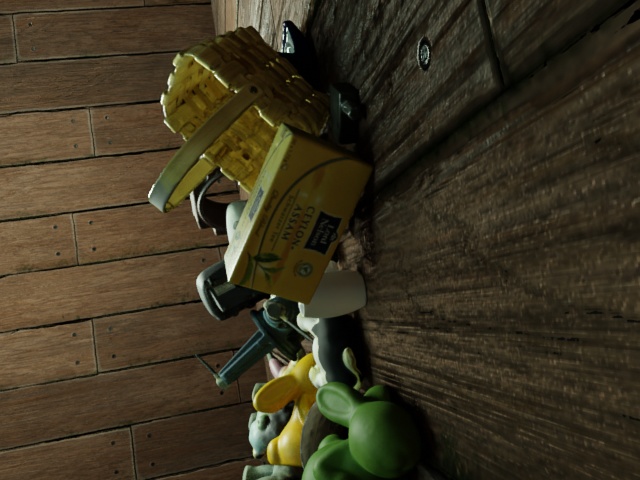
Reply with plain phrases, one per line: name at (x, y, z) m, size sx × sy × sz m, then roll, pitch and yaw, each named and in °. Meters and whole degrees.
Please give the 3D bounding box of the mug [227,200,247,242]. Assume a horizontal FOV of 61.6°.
mug at (-0.143, -0.019, 1.051) m, size 0.109 × 0.081 × 0.107 m, roll 92°, pitch 159°, yaw -49°

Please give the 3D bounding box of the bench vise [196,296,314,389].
bench vise at (-0.091, 0.171, 0.927) m, size 0.129 × 0.240 × 0.223 m, roll 47°, pitch 178°, yaw 4°

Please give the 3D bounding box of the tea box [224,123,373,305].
tea box at (-0.027, -0.026, 0.575) m, size 0.169 × 0.098 × 0.068 m, roll -67°, pitch 21°, yaw 15°

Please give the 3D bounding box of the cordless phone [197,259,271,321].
cordless phone at (-0.143, 0.099, 1.001) m, size 0.089 × 0.147 × 0.184 m, roll 58°, pitch 164°, yaw 20°

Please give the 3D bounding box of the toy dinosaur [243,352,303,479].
toy dinosaur at (-0.049, 0.401, 1.053) m, size 0.131 × 0.192 × 0.405 m, roll 118°, pitch 160°, yaw -67°

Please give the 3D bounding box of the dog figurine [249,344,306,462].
dog figurine at (-0.058, 0.284, 0.973) m, size 0.108 × 0.191 × 0.219 m, roll -42°, pitch 44°, yaw 21°

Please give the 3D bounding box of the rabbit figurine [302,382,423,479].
rabbit figurine at (0.055, 0.220, 0.552) m, size 0.159 × 0.121 × 0.170 m, roll -101°, pitch 27°, yaw -48°

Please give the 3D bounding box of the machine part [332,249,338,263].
machine part at (-0.002, -0.002, 0.785) m, size 0.139 × 0.039 × 0.084 m, roll -166°, pitch 63°, yaw -77°

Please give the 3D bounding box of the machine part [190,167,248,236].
machine part at (-0.164, -0.107, 1.095) m, size 0.200 × 0.201 × 0.087 m, roll 96°, pitch 158°, yaw -50°

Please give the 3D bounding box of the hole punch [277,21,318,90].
hole punch at (-0.045, -0.227, 0.758) m, size 0.116 × 0.092 × 0.142 m, roll 42°, pitch 152°, yaw 11°

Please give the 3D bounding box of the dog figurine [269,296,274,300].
dog figurine at (-0.082, 0.077, 1.130) m, size 0.172 × 0.121 × 0.190 m, roll 88°, pitch 160°, yaw -76°

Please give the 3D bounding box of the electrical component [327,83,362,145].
electrical component at (0.026, -0.136, 0.588) m, size 0.094 × 0.021 × 0.063 m, roll -118°, pitch 22°, yaw -58°

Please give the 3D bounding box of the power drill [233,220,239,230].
power drill at (-0.077, -0.050, 0.865) m, size 0.207 × 0.086 × 0.232 m, roll -43°, pitch 38°, yaw 48°

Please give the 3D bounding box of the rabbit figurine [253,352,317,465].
rabbit figurine at (-0.016, 0.254, 0.818) m, size 0.121 × 0.162 × 0.173 m, roll 77°, pitch -162°, yaw -70°

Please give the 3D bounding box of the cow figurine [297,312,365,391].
cow figurine at (0.015, 0.113, 0.702) m, size 0.098 × 0.068 × 0.167 m, roll 165°, pitch 94°, yaw -73°
